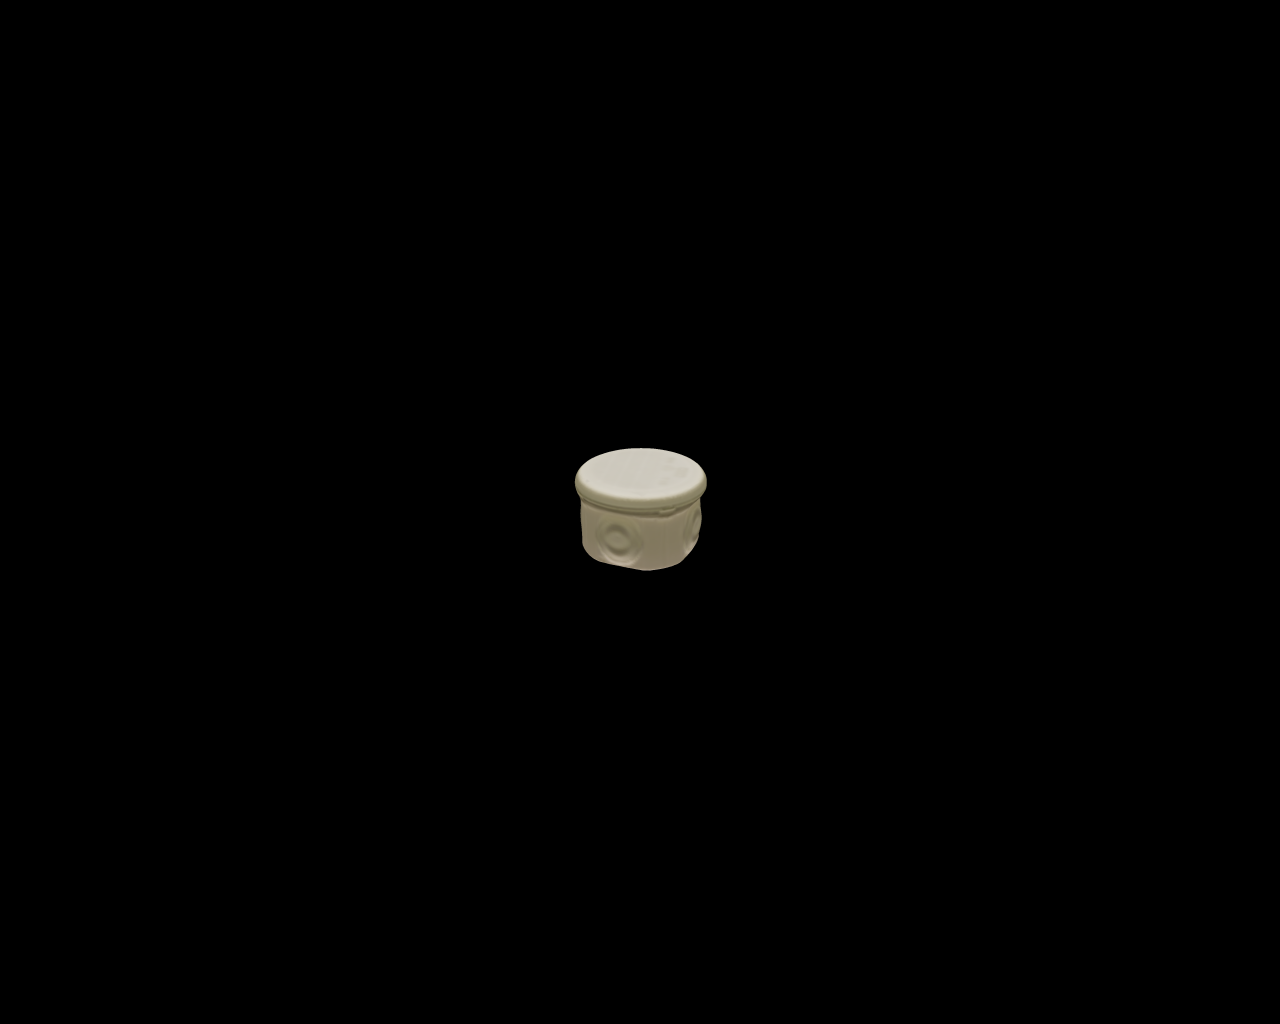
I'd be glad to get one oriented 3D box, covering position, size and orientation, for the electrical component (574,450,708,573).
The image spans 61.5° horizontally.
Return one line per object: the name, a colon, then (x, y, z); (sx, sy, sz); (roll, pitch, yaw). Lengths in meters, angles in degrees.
electrical component: (0.001, -0.003, 0.650); (0.080, 0.050, 0.080); (0, 26, 0)
